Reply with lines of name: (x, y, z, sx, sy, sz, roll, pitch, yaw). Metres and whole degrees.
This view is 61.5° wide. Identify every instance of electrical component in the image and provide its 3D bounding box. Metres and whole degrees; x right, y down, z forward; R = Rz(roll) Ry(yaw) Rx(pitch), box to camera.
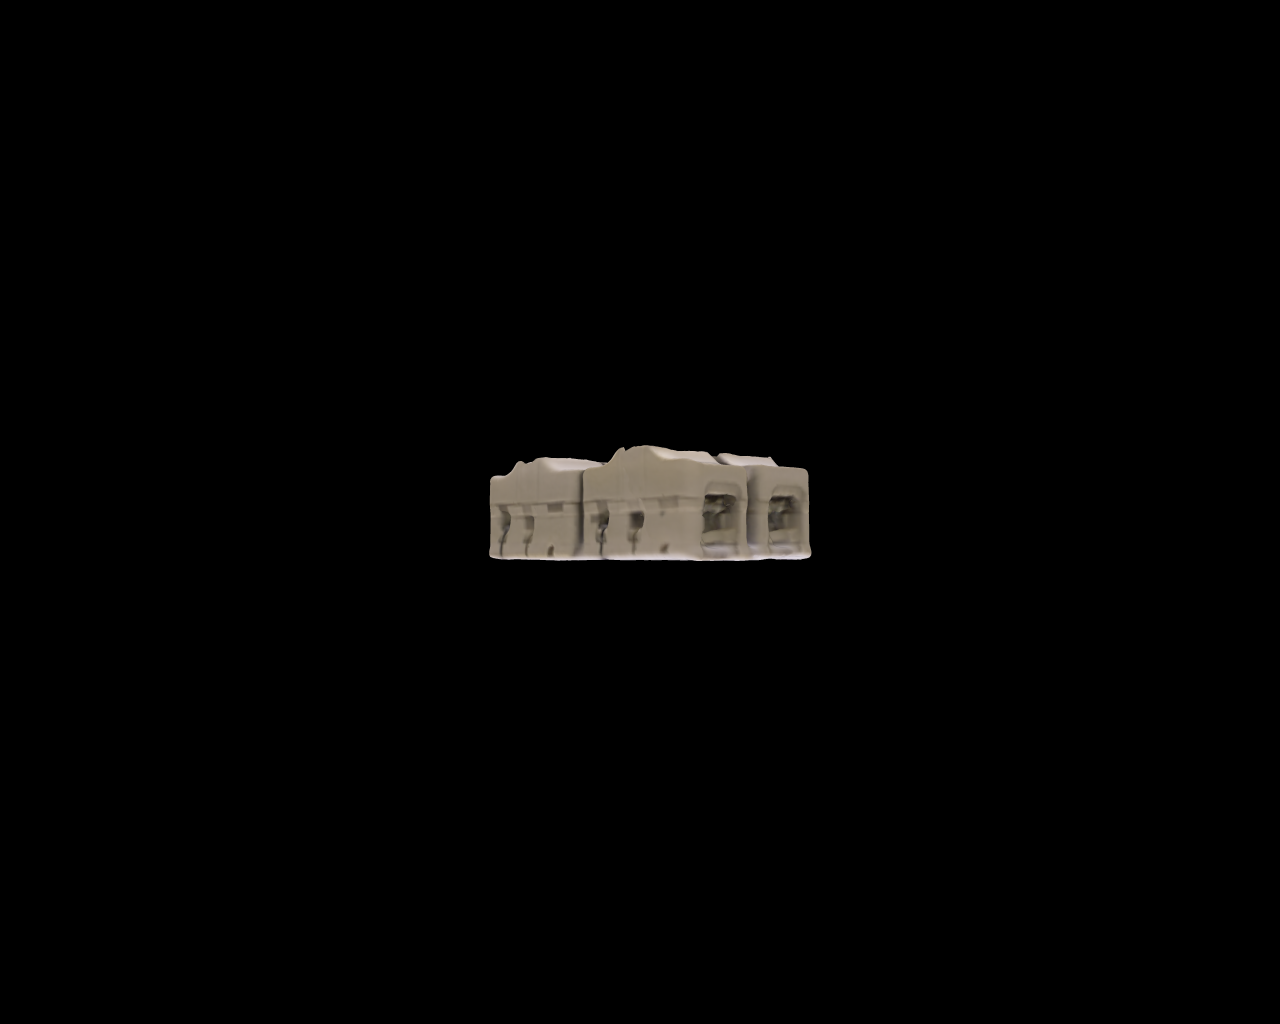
electrical component: (0.001, -0.003, 0.650, 0.105, 0.060, 0.186, 2, -3, -43)
